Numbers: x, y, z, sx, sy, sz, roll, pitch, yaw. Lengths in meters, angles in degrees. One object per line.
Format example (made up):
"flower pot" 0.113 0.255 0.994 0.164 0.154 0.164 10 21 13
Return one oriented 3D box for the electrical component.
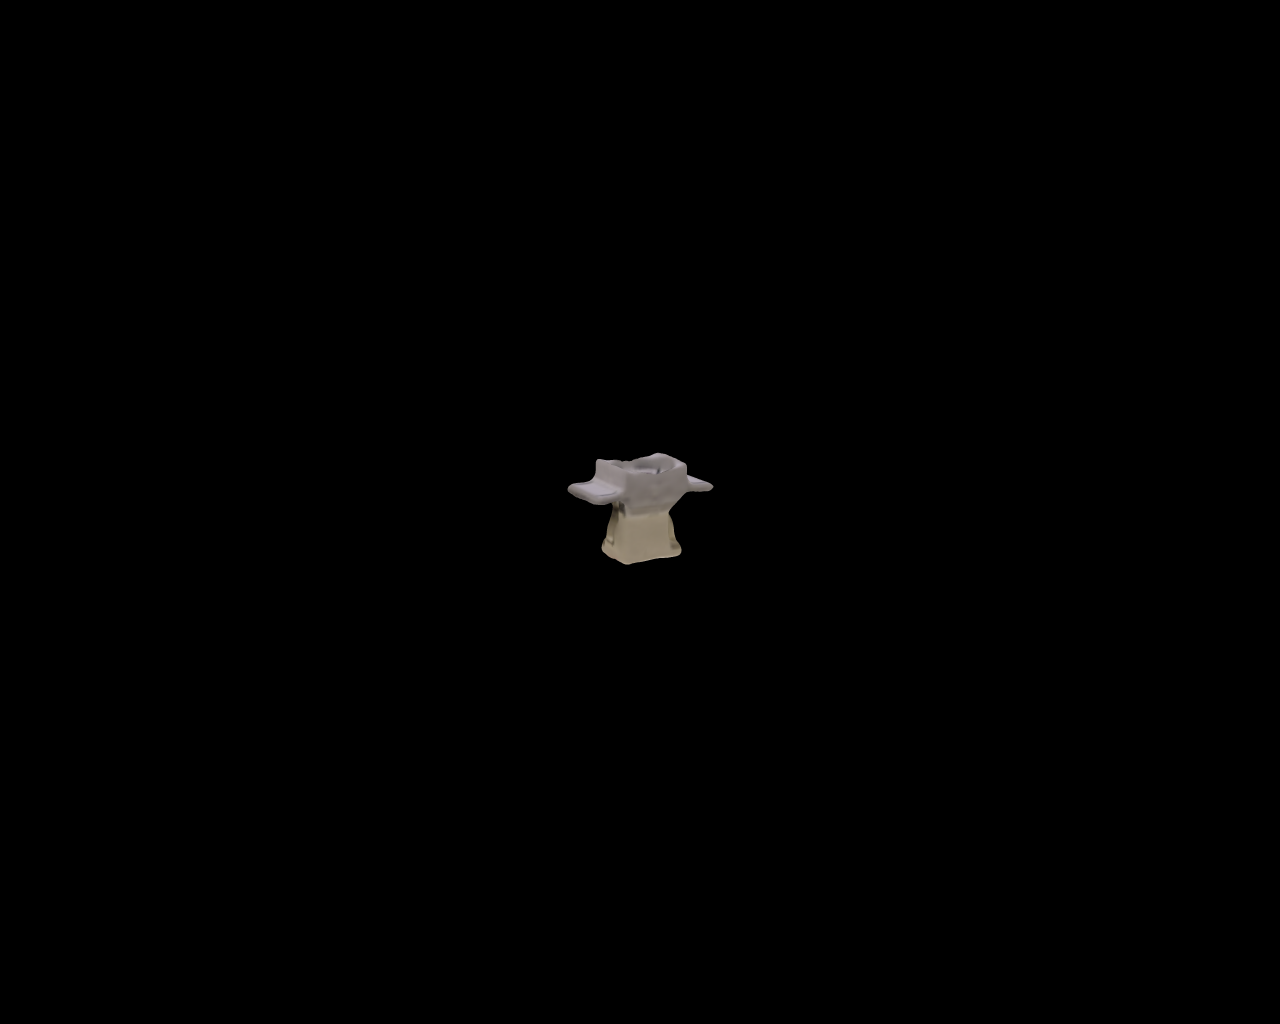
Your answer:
"electrical component" 0.001 -0.003 0.650 0.081 0.063 0.042 -7 16 -26
